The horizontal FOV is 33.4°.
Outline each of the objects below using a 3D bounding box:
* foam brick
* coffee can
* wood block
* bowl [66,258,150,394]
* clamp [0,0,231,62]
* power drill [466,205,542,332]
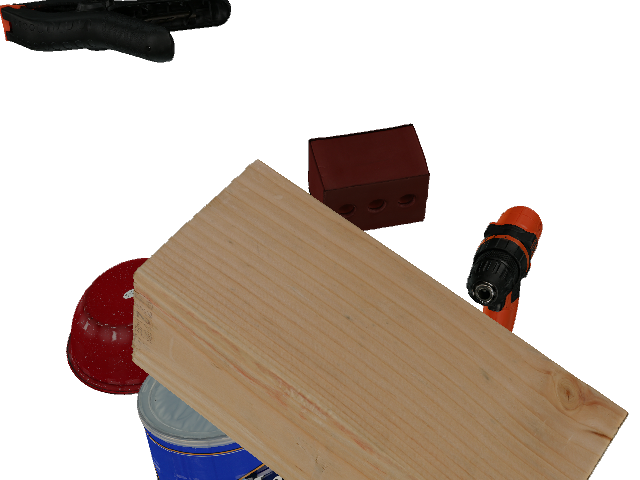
[{"bbox_3d":[0.033,-0.042,0.757,0.078,0.051,0.053,-10,-39,-9],"label":"foam brick"},{"bbox_3d":[-0.056,0.151,0.700,0.103,0.140,0.103,-6,29,3],"label":"coffee can"},{"bbox_3d":[0.020,0.068,0.496,0.206,0.090,0.090,35,-33,14],"label":"wood block"},{"bbox_3d":[-0.171,0.067,1.007,0.162,0.055,0.162,-9,41,8],"label":"bowl"},{"bbox_3d":[-0.154,-0.164,0.797,0.172,0.039,0.120,11,23,23],"label":"clamp"},{"bbox_3d":[0.176,0.075,1.077,0.057,0.188,0.184,16,28,18],"label":"power drill"}]
